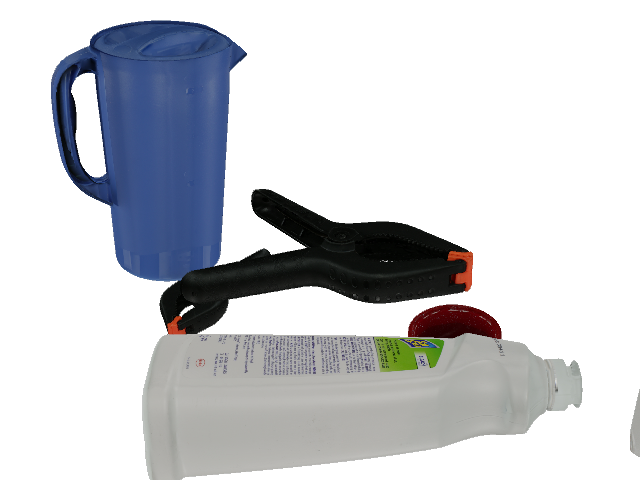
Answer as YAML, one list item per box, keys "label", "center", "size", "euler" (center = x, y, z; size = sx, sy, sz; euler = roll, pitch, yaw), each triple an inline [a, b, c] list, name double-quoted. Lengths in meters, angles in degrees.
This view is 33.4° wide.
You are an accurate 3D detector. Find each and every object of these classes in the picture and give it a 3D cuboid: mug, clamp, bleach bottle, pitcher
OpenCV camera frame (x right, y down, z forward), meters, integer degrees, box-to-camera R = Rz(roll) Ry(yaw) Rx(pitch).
- label: "mug"
  center: [0.143, 0.119, 1.092]
  size: [0.093, 0.081, 0.117]
  euler: [19, 39, 31]
- label: "clamp"
  center: [-0.127, 0.056, 1.249]
  size: [0.120, 0.039, 0.171]
  euler: [-4, 38, 14]
- label: "bleach bottle"
  center: [0.028, 0.092, 0.626]
  size: [0.251, 0.068, 0.102]
  euler: [-2, 19, -1]
- label: "clamp"
  center: [0.013, 0.006, 0.827]
  size: [0.210, 0.036, 0.164]
  euler: [3, 30, 10]
- label: "pitcher"
  center: [-0.163, -0.085, 1.047]
  size: [0.149, 0.243, 0.144]
  euler: [11, 28, 17]

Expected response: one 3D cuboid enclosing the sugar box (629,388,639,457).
- label: "sugar box"
  center: [0.295, 0.142, 0.718]
  size: [0.048, 0.093, 0.176]
  euler: [-15, 29, -37]
